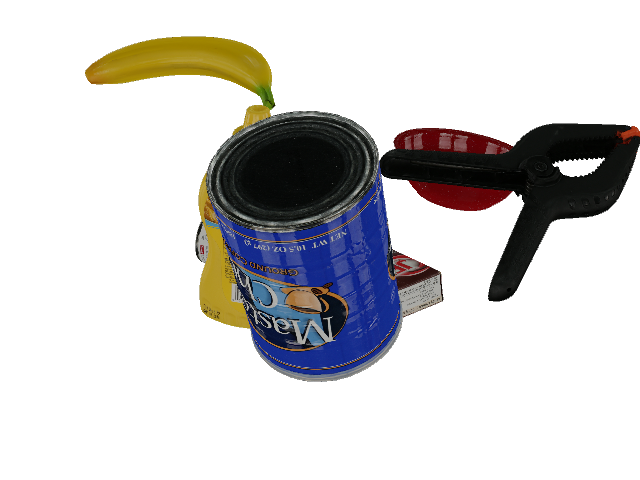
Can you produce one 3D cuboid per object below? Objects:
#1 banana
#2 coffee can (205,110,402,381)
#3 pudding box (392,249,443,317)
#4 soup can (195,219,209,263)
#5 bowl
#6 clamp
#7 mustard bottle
[{"bbox_3d":[-0.126,-0.167,1.015,0.198,0.037,0.069,9,45,18],"label":"banana"},{"bbox_3d":[-0.006,0.006,0.665,0.103,0.102,0.140,0,-44,12],"label":"coffee can"},{"bbox_3d":[0.052,0.050,1.065,0.113,0.039,0.090,-22,24,-25],"label":"pudding box"},{"bbox_3d":[-0.087,0.005,1.257,0.102,0.068,0.068,14,5,20],"label":"soup can"},{"bbox_3d":[0.159,-0.077,1.227,0.162,0.055,0.162,8,25,-4],"label":"bowl"},{"bbox_3d":[0.172,-0.037,0.839,0.209,0.165,0.036,-17,-39,-15],"label":"clamp"},{"bbox_3d":[-0.052,-0.020,0.883,0.096,0.192,0.058,7,30,8],"label":"mustard bottle"}]
